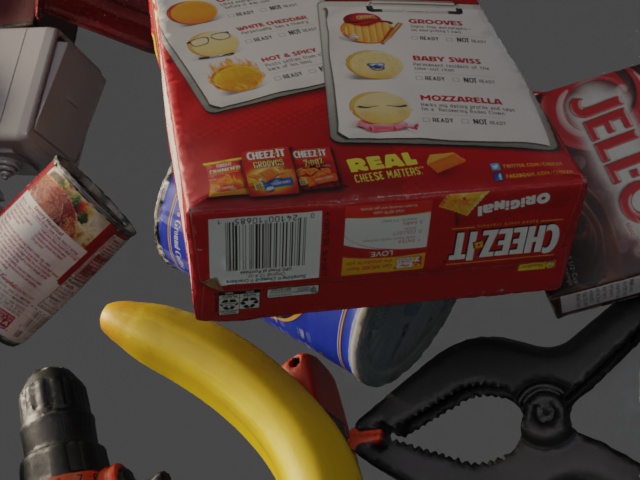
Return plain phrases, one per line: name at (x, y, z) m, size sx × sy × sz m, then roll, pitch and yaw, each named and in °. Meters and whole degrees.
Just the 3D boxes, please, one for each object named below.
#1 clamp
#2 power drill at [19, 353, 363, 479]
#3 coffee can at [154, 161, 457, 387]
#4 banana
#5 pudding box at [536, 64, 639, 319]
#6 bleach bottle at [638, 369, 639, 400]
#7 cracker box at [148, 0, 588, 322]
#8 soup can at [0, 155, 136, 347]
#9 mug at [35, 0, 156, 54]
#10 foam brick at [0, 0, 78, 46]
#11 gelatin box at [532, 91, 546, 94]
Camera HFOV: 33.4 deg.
clamp at (0.120, 0.097, 0.526) m, size 0.210 × 0.036 × 0.164 m, roll -16°, pitch 62°, yaw 11°
power drill at (-0.075, 0.129, 0.577) m, size 0.188 × 0.057 × 0.184 m, roll -24°, pitch 64°, yaw 12°
coffee can at (-0.004, 0.001, 0.573) m, size 0.140 × 0.102 × 0.103 m, roll 28°, pitch 81°, yaw 28°
banana at (-0.034, 0.086, 0.511) m, size 0.198 × 0.069 × 0.037 m, roll 47°, pitch 133°, yaw 37°
pudding box at (0.143, -0.026, 0.532) m, size 0.090 × 0.039 × 0.113 m, roll -17°, pitch 66°, yaw 9°
bleach bottle at (0.191, 0.005, 0.446) m, size 0.068 × 0.102 × 0.250 m, roll -18°, pitch 25°, yaw 52°
cracker box at (0.008, -0.060, 0.511) m, size 0.164 × 0.072 × 0.214 m, roll -5°, pitch 41°, yaw -10°
soup can at (-0.172, 0.007, 0.653) m, size 0.102 × 0.068 × 0.069 m, roll -44°, pitch 61°, yaw 0°
mug at (-0.126, -0.168, 0.672) m, size 0.081 × 0.117 × 0.093 m, roll 20°, pitch 100°, yaw -9°
foam brick at (-0.214, -0.153, 0.742) m, size 0.078 × 0.053 × 0.051 m, roll -4°, pitch 68°, yaw 18°
gelatin box at (0.110, -0.045, 0.591) m, size 0.089 × 0.030 × 0.073 m, roll 11°, pitch 73°, yaw 22°
